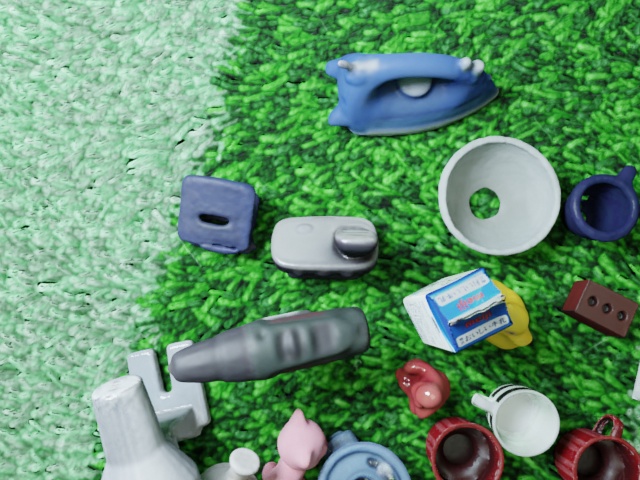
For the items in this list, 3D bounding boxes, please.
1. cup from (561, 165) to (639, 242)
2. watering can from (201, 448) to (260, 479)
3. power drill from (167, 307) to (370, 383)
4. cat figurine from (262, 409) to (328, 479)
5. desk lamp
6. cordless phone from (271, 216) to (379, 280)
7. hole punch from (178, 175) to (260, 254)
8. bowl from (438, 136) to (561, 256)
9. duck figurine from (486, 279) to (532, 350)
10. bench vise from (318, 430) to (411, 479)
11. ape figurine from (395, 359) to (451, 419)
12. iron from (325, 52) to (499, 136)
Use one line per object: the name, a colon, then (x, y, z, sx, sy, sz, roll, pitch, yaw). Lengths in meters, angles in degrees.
cup: (0.385, -0.049, 0.798, 0.091, 0.095, 0.118, 36, 85, 4)
watering can: (-0.129, 0.342, 0.703, 0.101, 0.194, 0.173, 4, 83, 1)
power drill: (-0.054, 0.132, 0.720, 0.229, 0.208, 0.075, -12, 83, -1)
cat figurine: (-0.031, 0.286, 0.748, 0.067, 0.118, 0.128, 23, 84, 3)
desk lamp: (-0.209, 0.238, 0.706, 0.118, 0.213, 0.203, -14, 83, -1)
cordless phone: (0.007, 0.003, 0.747, 0.147, 0.185, 0.094, -3, 83, 0)
hole punch: (-0.140, -0.033, 0.798, 0.108, 0.091, 0.101, 10, 83, 1)
bowl: (0.244, -0.057, 0.809, 0.167, 0.075, 0.167, 0, 83, 0)
duck figurine: (0.253, 0.102, 0.785, 0.077, 0.086, 0.104, -29, 84, -3)
bench vise: (0.084, 0.335, 0.691, 0.207, 0.220, 0.121, 38, 85, 4)
ape figurine: (0.142, 0.203, 0.771, 0.076, 0.092, 0.078, 9, 83, 1)
iron: (0.138, -0.223, 0.795, 0.258, 0.141, 0.119, -4, 83, 0)
